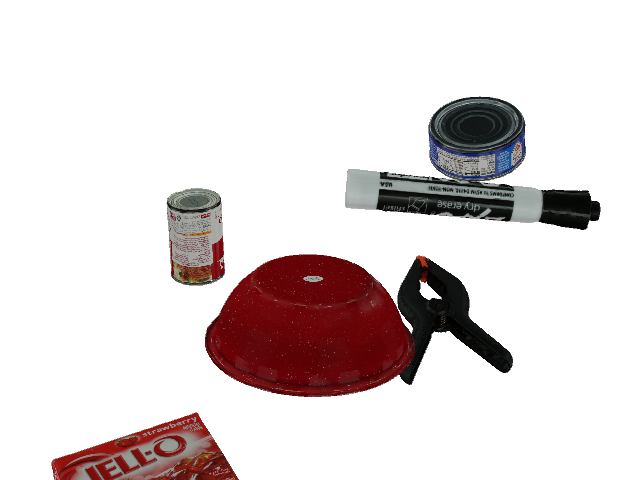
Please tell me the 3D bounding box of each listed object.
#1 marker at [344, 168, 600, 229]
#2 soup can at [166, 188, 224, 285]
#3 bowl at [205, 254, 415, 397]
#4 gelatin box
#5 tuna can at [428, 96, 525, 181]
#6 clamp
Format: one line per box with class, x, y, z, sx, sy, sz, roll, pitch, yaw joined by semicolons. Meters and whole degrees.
marker;0.072;-0.019;0.509;0.121;0.020;0.020;5;0;1
soup can;-0.154;-0.005;1.313;0.068;0.102;0.068;0;26;0
bowl;-0.007;0.053;0.809;0.162;0.055;0.162;2;23;-1
gelatin box;-0.095;0.136;0.585;0.089;0.030;0.073;-15;28;-20
tuna can;0.138;-0.091;0.945;0.086;0.034;0.086;-6;41;5
clamp;0.139;0.086;1.157;0.120;0.171;0.039;4;-44;-7
